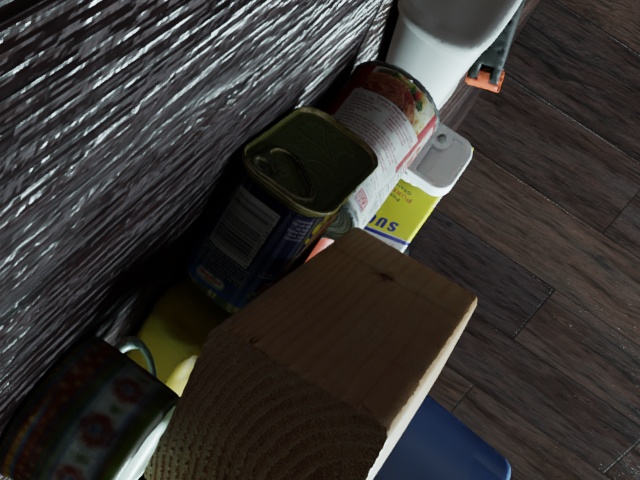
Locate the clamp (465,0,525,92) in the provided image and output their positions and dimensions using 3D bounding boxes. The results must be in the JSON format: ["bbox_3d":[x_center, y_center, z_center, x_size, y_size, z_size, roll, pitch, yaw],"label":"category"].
[{"bbox_3d":[0.161,-0.223,0.868,0.164,0.036,0.210,-22,129,-84],"label":"clamp"}]

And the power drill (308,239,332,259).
[{"bbox_3d":[-0.006,0.001,0.860,0.188,0.057,0.184,-58,175,29],"label":"power drill"}]

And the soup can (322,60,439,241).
[{"bbox_3d":[0.023,-0.057,0.686,0.102,0.068,0.069,-53,174,-25],"label":"soup can"}]

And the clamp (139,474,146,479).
[{"bbox_3d":[-0.147,0.160,0.578,0.120,0.039,0.172,-3,145,-40],"label":"clamp"}]

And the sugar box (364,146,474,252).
[{"bbox_3d":[0.064,-0.042,1.055,0.176,0.093,0.048,-56,174,1],"label":"sugar box"}]

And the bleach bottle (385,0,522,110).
[{"bbox_3d":[0.083,-0.136,0.793,0.102,0.068,0.251,-54,177,-16],"label":"bleach bottle"}]

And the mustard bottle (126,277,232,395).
[{"bbox_3d":[-0.098,0.106,0.644,0.096,0.058,0.192,-28,155,-55],"label":"mustard bottle"}]

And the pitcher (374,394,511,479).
[{"bbox_3d":[0.009,0.131,0.762,0.149,0.243,0.145,-47,171,-48],"label":"pitcher"}]

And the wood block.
[{"bbox_3d":[0.007,0.071,0.556,0.090,0.091,0.205,-64,169,20],"label":"wood block"}]

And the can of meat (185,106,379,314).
[{"bbox_3d":[-0.023,-0.016,0.590,0.084,0.057,0.102,-55,175,32],"label":"can of meat"}]
